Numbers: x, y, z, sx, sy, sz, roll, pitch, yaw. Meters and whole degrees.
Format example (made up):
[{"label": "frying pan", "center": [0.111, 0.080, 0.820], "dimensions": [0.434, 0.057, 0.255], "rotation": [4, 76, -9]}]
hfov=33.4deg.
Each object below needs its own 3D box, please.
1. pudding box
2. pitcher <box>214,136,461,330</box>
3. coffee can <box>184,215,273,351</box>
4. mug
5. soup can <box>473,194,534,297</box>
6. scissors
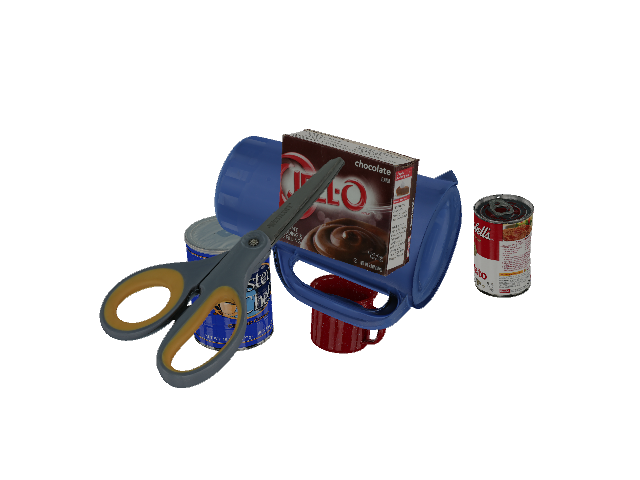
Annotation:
[{"label": "pudding box", "center": [0.020, -0.032, 0.840], "dimensions": [0.114, 0.090, 0.039], "rotation": [17, 26, 32]}, {"label": "pitcher", "center": [0.012, -0.018, 1.099], "dimensions": [0.243, 0.145, 0.149], "rotation": [18, 25, 21]}, {"label": "coffee can", "center": [-0.112, 0.051, 1.322], "dimensions": [0.103, 0.140, 0.103], "rotation": [-2, 26, 1]}, {"label": "mug", "center": [0.039, 0.104, 1.450], "dimensions": [0.117, 0.081, 0.093], "rotation": [18, 26, 30]}, {"label": "soup can", "center": [0.212, 0.006, 1.236], "dimensions": [0.068, 0.102, 0.068], "rotation": [-4, 29, 2]}, {"label": "scissors", "center": [-0.061, 0.006, 0.652], "dimensions": [0.096, 0.016, 0.201], "rotation": [12, 47, 15]}]
